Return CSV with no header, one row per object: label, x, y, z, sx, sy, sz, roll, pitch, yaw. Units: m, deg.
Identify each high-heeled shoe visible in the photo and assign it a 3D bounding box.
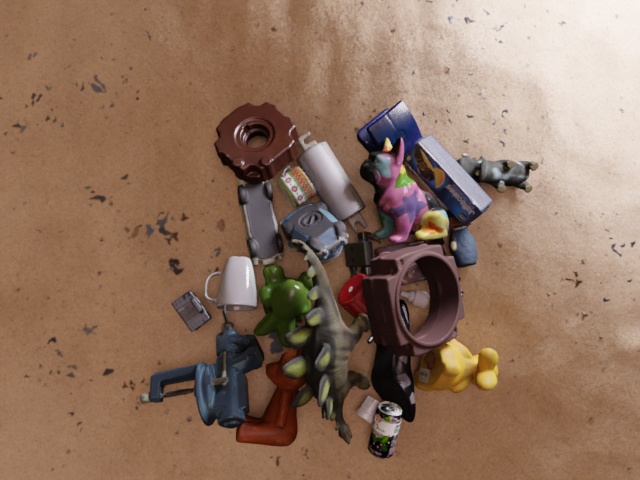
high-heeled shoe,0.175,0.253,1.156,0.145,0.086,0.248,-38,111,-41

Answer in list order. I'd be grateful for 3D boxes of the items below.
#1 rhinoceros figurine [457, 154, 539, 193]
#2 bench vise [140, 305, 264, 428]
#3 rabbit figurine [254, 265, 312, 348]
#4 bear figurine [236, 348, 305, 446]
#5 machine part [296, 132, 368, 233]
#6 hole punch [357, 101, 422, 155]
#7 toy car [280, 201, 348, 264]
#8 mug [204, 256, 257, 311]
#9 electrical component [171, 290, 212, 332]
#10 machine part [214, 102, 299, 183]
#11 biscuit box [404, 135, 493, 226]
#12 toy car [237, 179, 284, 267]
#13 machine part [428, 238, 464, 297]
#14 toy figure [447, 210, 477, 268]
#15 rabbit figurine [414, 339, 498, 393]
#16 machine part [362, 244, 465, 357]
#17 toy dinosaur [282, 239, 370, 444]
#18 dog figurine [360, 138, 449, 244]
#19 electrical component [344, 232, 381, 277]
rhinoceros figurine,0.388,-0.153,1.191,0.190,0.112,0.073,1,112,-19
bench vise,-0.232,0.265,1.052,0.241,0.128,0.224,-12,61,1
rabbit figurine,-0.076,0.124,1.072,0.121,0.170,0.159,22,81,-3
bear figurine,-0.088,0.306,1.079,0.132,0.120,0.195,8,81,-2
machine part,0.023,-0.122,1.158,0.079,0.079,0.243,-32,89,-9
hole punch,0.159,-0.229,1.182,0.142,0.092,0.115,-41,94,-13
toy car,-0.002,-0.003,1.125,0.109,0.162,0.102,-36,133,-16
mug,-0.182,0.089,1.115,0.110,0.080,0.107,2,72,0
electrical component,-0.256,0.142,1.075,0.048,0.119,0.075,-36,92,-10
machine part,-0.134,-0.209,1.132,0.179,0.056,0.179,-2,65,4
biscuit box,0.273,-0.127,1.146,0.203,0.059,0.063,50,46,8
toy car,-0.128,-0.043,1.143,0.073,0.056,0.201,-11,87,-14
machine part,0.279,0.062,1.175,0.039,0.084,0.139,-26,78,17
toy figure,0.309,-0.018,1.190,0.058,0.064,0.154,-15,79,29
rabbit figurine,0.306,0.262,1.127,0.173,0.162,0.122,16,70,-22
machine part,0.191,0.117,1.070,0.201,0.087,0.200,-14,94,-37
toy dinosaur,0.013,0.199,1.016,0.105,0.198,0.470,1,110,29
dog figurine,0.179,-0.106,1.127,0.192,0.108,0.219,-7,104,-13
electrical component,0.095,0.033,1.155,0.045,0.078,0.102,-4,82,-42
